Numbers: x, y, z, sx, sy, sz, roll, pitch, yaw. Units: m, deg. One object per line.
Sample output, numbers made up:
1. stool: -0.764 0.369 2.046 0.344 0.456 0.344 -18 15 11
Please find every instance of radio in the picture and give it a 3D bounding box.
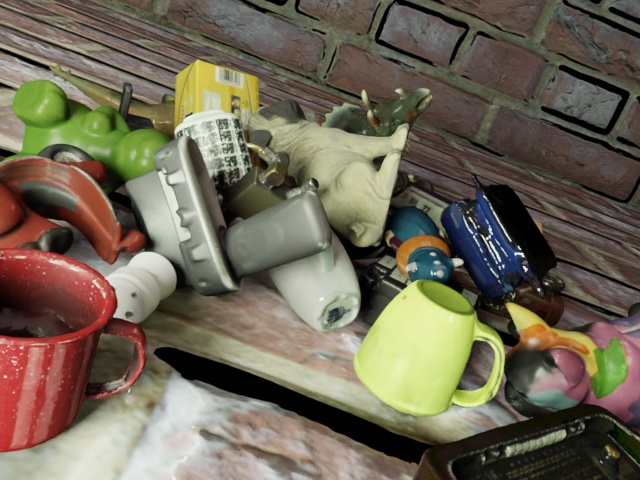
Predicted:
1. radio: 0.162 0.183 0.341 0.229 0.073 0.131 5 26 -38

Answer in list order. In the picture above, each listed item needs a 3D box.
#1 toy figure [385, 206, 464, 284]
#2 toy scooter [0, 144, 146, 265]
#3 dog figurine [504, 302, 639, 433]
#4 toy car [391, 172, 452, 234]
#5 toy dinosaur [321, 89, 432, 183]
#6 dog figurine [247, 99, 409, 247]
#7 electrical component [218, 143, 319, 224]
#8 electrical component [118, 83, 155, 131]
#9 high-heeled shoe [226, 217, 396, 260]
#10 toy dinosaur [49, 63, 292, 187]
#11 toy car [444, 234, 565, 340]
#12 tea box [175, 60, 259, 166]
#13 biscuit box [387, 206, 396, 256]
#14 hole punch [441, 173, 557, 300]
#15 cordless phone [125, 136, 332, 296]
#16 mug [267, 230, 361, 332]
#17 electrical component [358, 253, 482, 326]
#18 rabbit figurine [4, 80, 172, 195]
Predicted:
1. toy figure: 0.111 0.011 0.585 0.057 0.064 0.154 57 12 -25
2. toy scooter: -0.225 -0.013 0.433 0.135 0.075 0.184 34 37 11
3. dog figurine: 0.280 0.107 0.519 0.219 0.191 0.109 28 21 -30
4. toy car: 0.164 -0.044 0.761 0.073 0.056 0.202 9 20 -43
5. toy dinosaur: 0.032 -0.158 0.936 0.192 0.131 0.405 20 -10 -33
6. dog figurine: -0.008 -0.076 0.612 0.191 0.121 0.172 13 36 6
7. electrical component: -0.060 -0.051 0.547 0.078 0.102 0.045 24 45 -30
8. electrical component: -0.240 -0.137 0.691 0.048 0.119 0.075 9 21 -30
9. high-heeled shoe: -0.001 -0.002 0.638 0.249 0.086 0.145 11 21 -8
10. toy dinosaur: -0.190 -0.170 0.857 0.471 0.105 0.199 22 11 -25
11. toy car: 0.205 0.060 0.671 0.202 0.089 0.053 21 24 0
12. tea box: -0.136 -0.137 0.713 0.098 0.169 0.068 6 -8 -38
13. biscuit box: 0.131 -0.008 0.811 0.203 0.062 0.059 20 19 -4
14. hole punch: 0.183 0.006 0.582 0.115 0.092 0.142 -6 68 -58
15. cordless phone: -0.075 -0.031 0.458 0.184 0.146 0.089 -19 -2 44
16. mug: 0.000 0.029 0.533 0.081 0.109 0.107 -10 42 -24
17. electrical component: 0.108 0.068 0.603 0.134 0.058 0.115 27 19 16
18. rabbit figurine: -0.220 -0.081 0.579 0.170 0.121 0.159 12 -5 17
